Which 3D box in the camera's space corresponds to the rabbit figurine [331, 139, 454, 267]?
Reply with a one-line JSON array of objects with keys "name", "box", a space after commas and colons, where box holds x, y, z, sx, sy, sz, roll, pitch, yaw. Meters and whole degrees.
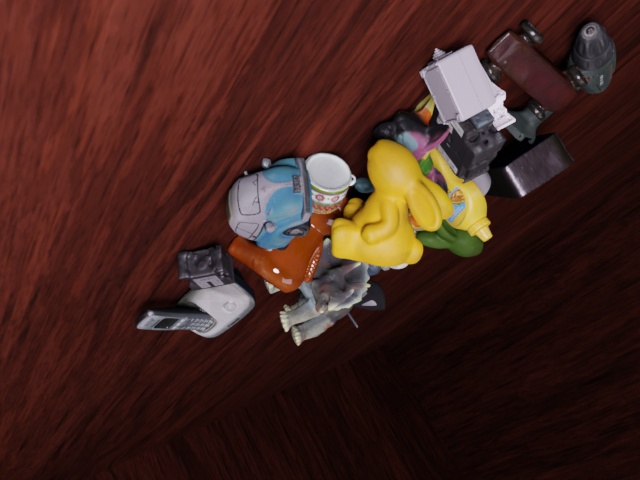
[{"name": "rabbit figurine", "box": [0.099, -0.051, 0.752, 0.122, 0.163, 0.173, -30, 132, -55]}]

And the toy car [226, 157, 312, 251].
[{"name": "toy car", "box": [-0.076, -0.047, 0.732, 0.103, 0.109, 0.161, 5, 160, -23]}]

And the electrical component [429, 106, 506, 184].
[{"name": "electrical component", "box": [0.223, -0.165, 0.828, 0.058, 0.115, 0.134, -30, 163, -7]}]

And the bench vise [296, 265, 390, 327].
[{"name": "bench vise", "box": [0.056, 0.092, 1.214, 0.224, 0.129, 0.240, -22, 144, 0]}]

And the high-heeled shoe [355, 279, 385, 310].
[{"name": "high-heeled shoe", "box": [0.075, 0.175, 1.453, 0.086, 0.145, 0.248, -9, 151, -45]}]

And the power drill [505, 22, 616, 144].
[{"name": "power drill", "box": [0.408, -0.265, 0.925, 0.207, 0.086, 0.232, -48, 156, 28]}]

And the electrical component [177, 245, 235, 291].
[{"name": "electrical component", "box": [-0.178, 0.051, 0.866, 0.075, 0.048, 0.119, -9, 159, -2]}]

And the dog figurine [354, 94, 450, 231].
[{"name": "dog figurine", "box": [0.153, -0.117, 0.839, 0.191, 0.108, 0.219, 6, 143, -20]}]

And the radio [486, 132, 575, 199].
[{"name": "radio", "box": [0.405, -0.150, 1.091, 0.131, 0.073, 0.229, -33, -174, 5]}]

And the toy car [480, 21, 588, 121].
[{"name": "toy car", "box": [0.315, -0.249, 0.796, 0.202, 0.053, 0.089, 19, 134, -36]}]

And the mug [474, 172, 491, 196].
[{"name": "mug", "box": [0.266, -0.123, 1.046, 0.109, 0.081, 0.107, -42, 135, 7]}]

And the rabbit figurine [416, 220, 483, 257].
[{"name": "rabbit figurine", "box": [0.289, -0.038, 1.173, 0.159, 0.170, 0.121, -15, 156, -39]}]

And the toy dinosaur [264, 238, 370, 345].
[{"name": "toy dinosaur", "box": [0.013, 0.110, 1.050, 0.192, 0.131, 0.404, -21, 162, 0]}]

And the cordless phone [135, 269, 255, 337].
[{"name": "cordless phone", "box": [-0.219, 0.110, 0.940, 0.146, 0.089, 0.184, -38, 156, 24]}]

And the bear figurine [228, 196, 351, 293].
[{"name": "bear figurine", "box": [-0.035, -0.017, 0.871, 0.120, 0.132, 0.196, 38, 81, -35]}]

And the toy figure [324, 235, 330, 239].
[{"name": "toy figure", "box": [-0.002, -0.001, 1.008, 0.058, 0.064, 0.154, 25, 130, -18]}]

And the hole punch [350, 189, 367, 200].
[{"name": "hole punch", "box": [0.105, -0.034, 0.980, 0.092, 0.142, 0.115, -17, 144, -38]}]
